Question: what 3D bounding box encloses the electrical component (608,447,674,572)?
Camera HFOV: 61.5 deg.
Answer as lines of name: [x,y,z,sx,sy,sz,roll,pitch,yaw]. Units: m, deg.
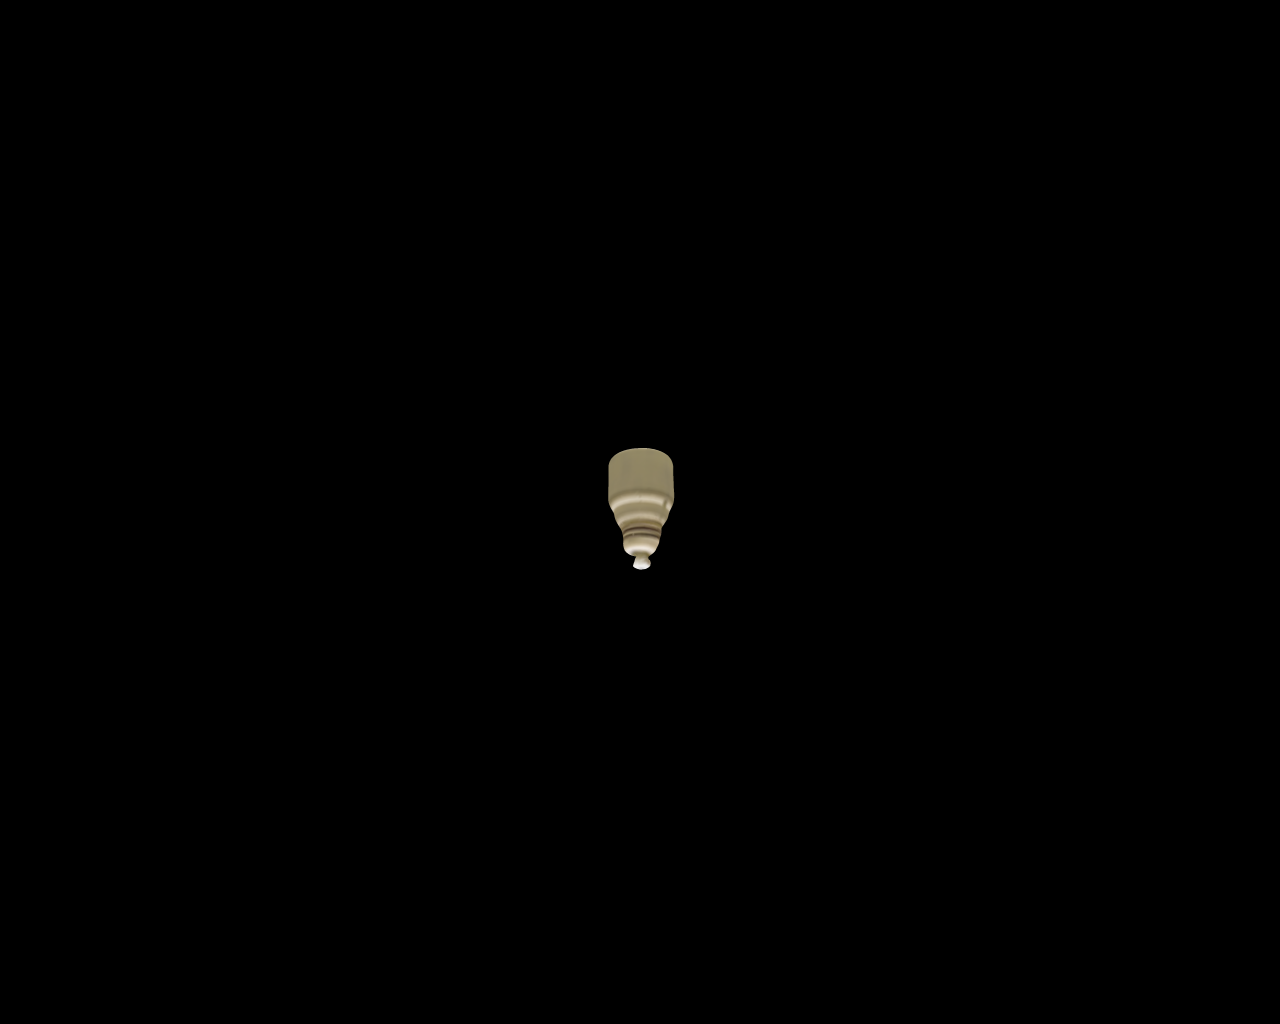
electrical component: [0.001,-0.003,0.650,0.040,0.078,0.040,0,-23,0]
